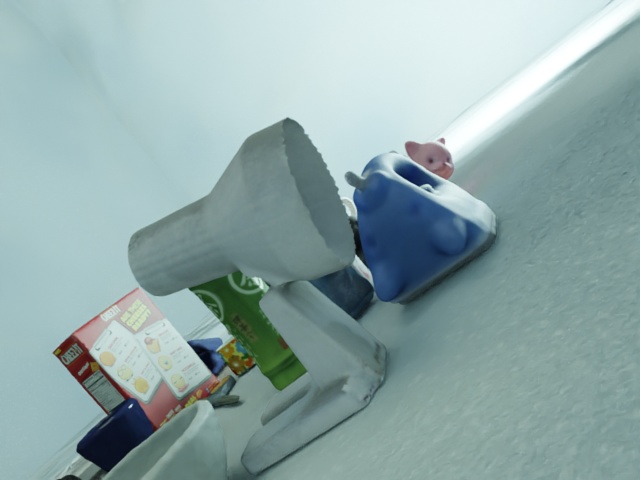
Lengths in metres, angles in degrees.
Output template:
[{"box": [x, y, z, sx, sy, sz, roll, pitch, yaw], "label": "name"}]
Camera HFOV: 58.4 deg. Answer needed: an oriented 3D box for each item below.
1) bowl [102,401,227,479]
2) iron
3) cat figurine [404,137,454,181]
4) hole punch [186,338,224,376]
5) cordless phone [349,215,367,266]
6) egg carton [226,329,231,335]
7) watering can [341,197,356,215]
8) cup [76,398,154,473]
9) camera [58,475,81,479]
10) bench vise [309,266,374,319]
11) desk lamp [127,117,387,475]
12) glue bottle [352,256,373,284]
[{"box": [-0.129, 0.209, 0.441, 0.167, 0.075, 0.167, -40, 4, 4], "label": "bowl"}, {"box": [0.099, -0.040, 0.607, 0.118, 0.141, 0.259, -38, 5, 24], "label": "iron"}, {"box": [0.150, -0.087, 0.826, 0.128, 0.118, 0.067, -40, 4, 5], "label": "cat figurine"}, {"box": [-0.239, 0.231, 1.096, 0.108, 0.091, 0.101, -38, 4, 20], "label": "hole punch"}, {"box": [-0.008, -0.007, 0.916, 0.148, 0.185, 0.094, -41, 4, -12], "label": "cordless phone"}, {"box": [-0.147, 0.154, 1.252, 0.107, 0.069, 0.150, -38, 4, 19], "label": "egg carton"}, {"box": [-0.004, -0.029, 1.055, 0.100, 0.194, 0.173, -37, 5, 36], "label": "watering can"}, {"box": [-0.254, 0.272, 0.751, 0.092, 0.095, 0.117, -42, 5, -30], "label": "cup"}, {"box": [-0.370, 0.368, 0.729, 0.137, 0.101, 0.143, -40, 4, -7], "label": "camera"}, {"box": [-0.046, 0.020, 0.708, 0.207, 0.220, 0.122, -37, 5, 33], "label": "bench vise"}, {"box": [-0.038, 0.041, 0.456, 0.203, 0.213, 0.118, -39, 5, 17], "label": "desk lamp"}, {"box": [0.007, 0.003, 0.753, 0.037, 0.173, 0.078, -39, 4, 7], "label": "glue bottle"}]
